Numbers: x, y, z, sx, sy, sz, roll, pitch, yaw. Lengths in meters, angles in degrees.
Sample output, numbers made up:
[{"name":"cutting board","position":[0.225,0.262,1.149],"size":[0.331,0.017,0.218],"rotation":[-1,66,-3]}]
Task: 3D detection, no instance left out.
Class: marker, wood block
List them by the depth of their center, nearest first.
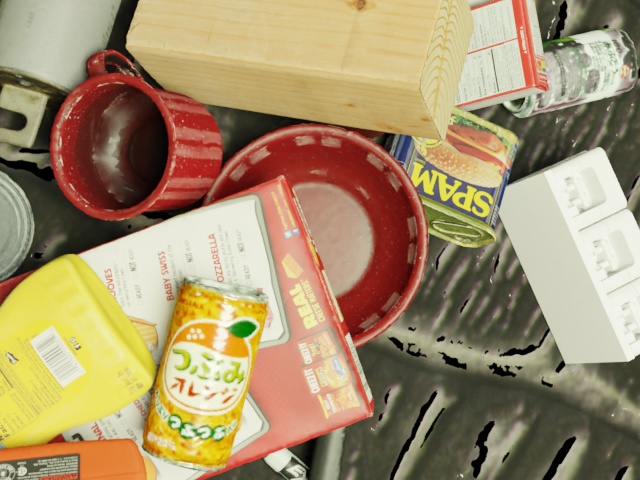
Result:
[{"name":"wood block","position":[-0.012,-0.138,0.720],"size":[0.206,0.090,0.091],"rotation":[11,77,20]},{"name":"marker","position":[-0.012,0.172,0.767],"size":[0.121,0.020,0.020],"rotation":[42,73,-8]}]

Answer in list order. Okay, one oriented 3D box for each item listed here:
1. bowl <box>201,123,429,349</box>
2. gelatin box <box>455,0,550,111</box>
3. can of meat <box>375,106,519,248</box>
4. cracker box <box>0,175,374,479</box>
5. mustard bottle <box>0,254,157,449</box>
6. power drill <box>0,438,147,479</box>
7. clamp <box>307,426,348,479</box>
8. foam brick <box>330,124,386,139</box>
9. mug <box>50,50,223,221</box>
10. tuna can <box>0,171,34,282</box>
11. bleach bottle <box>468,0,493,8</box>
[{"name":"bowl","position":[-0.005,0.001,0.759],"size":[0.162,0.055,0.162],"rotation":[0,89,2]},{"name":"gelatin box","position":[0.125,-0.140,0.817],"size":[0.030,0.089,0.073],"rotation":[1,79,-54]},{"name":"can of meat","position":[0.094,-0.052,0.811],"size":[0.102,0.058,0.084],"rotation":[22,74,-13]},{"name":"cracker box","position":[-0.091,0.071,0.698],"size":[0.214,0.072,0.164],"rotation":[-21,88,3]},{"name":"mustard bottle","position":[-0.200,0.098,0.639],"size":[0.191,0.058,0.096],"rotation":[-34,96,3]},{"name":"power drill","position":[-0.138,0.197,0.646],"size":[0.184,0.188,0.057],"rotation":[-5,43,-11]},{"name":"clamp","position":[-0.003,0.232,0.741],"size":[0.210,0.036,0.164],"rotation":[-39,96,-9]},{"name":"foam brick","position":[0.021,-0.116,0.799],"size":[0.078,0.051,0.053],"rotation":[19,77,-14]},{"name":"mug","position":[-0.121,-0.071,0.708],"size":[0.093,0.081,0.117],"rotation":[-26,83,21]},{"name":"tuna can","position":[-0.236,-0.007,0.715],"size":[0.086,0.034,0.086],"rotation":[2,82,-17]},{"name":"bleach bottle","position":[0.046,-0.226,0.817],"size":[0.250,0.068,0.102],"rotation":[-4,82,-15]}]
